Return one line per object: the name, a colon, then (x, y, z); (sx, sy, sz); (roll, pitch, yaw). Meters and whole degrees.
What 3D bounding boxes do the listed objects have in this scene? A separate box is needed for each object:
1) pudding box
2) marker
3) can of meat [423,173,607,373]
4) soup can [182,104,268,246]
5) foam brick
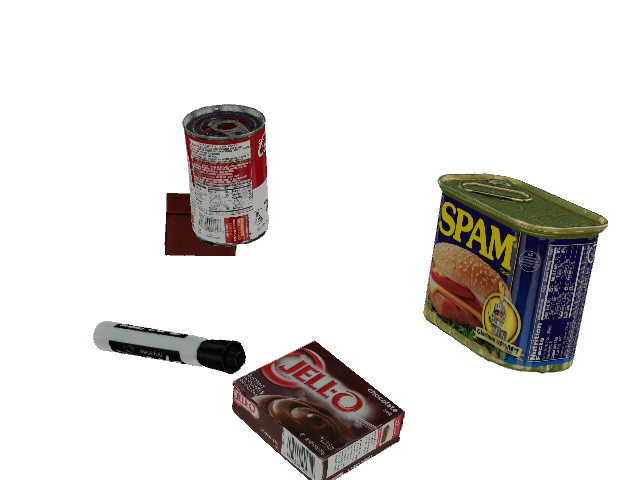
pudding box: (-0.003, 0.137, 0.859); (0.089, 0.039, 0.114); (-24, 46, -35)
marker: (-0.091, 0.063, 0.638); (0.121, 0.020, 0.020); (4, 3, 40)
can of meat: (0.103, 0.016, 0.592); (0.057, 0.084, 0.102); (-3, 20, -28)
soup can: (-0.078, -0.054, 0.896); (0.068, 0.102, 0.068); (-1, 30, 0)
foam brick: (-0.128, -0.018, 1.151); (0.078, 0.051, 0.053); (1, 26, -8)
